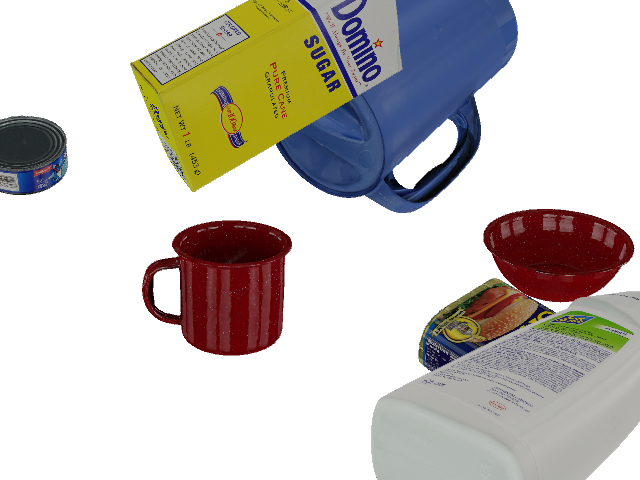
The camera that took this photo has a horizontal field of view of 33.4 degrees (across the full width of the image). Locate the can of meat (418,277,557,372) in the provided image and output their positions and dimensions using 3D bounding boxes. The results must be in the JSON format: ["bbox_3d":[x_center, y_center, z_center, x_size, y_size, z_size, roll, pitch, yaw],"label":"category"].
[{"bbox_3d":[0.138,0.081,0.815,0.101,0.057,0.084,-27,42,-33],"label":"can of meat"}]

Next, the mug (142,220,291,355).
[{"bbox_3d":[-0.081,0.039,0.841,0.117,0.081,0.093,-4,23,-14],"label":"mug"}]

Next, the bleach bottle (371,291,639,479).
[{"bbox_3d":[0.146,0.083,0.608,0.250,0.068,0.103,-20,29,-41],"label":"bleach bottle"}]

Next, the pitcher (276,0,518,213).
[{"bbox_3d":[0.079,-0.143,0.963,0.145,0.149,0.242,21,45,36],"label":"pitcher"}]

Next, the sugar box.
[{"bbox_3d":[-0.029,-0.114,0.705,0.176,0.048,0.093,-30,-37,-13],"label":"sugar box"}]

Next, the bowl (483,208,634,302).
[{"bbox_3d":[0.259,0.022,1.174,0.162,0.055,0.162,-1,27,0],"label":"bowl"}]

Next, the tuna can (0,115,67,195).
[{"bbox_3d":[-0.288,-0.082,1.030,0.086,0.034,0.086,3,42,-3],"label":"tuna can"}]
